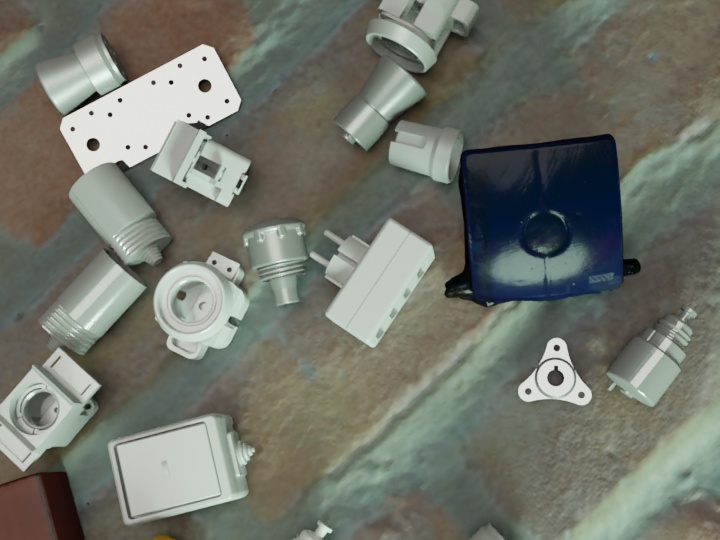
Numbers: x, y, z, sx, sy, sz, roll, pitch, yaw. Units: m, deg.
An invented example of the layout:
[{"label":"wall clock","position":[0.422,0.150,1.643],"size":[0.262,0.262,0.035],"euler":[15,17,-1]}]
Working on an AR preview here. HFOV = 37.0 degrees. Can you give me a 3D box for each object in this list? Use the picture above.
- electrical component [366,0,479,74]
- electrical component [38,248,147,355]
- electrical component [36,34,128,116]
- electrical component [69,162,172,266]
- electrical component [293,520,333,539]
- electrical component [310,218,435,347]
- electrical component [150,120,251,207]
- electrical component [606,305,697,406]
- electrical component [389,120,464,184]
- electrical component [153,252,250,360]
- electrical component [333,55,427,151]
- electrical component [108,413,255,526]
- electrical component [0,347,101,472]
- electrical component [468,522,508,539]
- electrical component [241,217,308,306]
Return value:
[{"label":"electrical component","position":[0.040,-0.184,0.796],"size":[0.078,0.058,0.057],"euler":[28,83,9]},{"label":"electrical component","position":[-0.201,0.028,0.797],"size":[0.043,0.043,0.081],"euler":[42,88,10]},{"label":"electrical component","position":[-0.213,-0.150,0.825],"size":[0.055,0.045,0.045],"euler":[-27,79,1]},{"label":"electrical component","position":[-0.176,-0.036,0.803],"size":[0.043,0.043,0.081],"euler":[-40,80,-1]},{"label":"electrical component","position":[-0.047,0.211,0.753],"size":[0.040,0.040,0.078],"euler":[35,86,10]},{"label":"electrical component","position":[0.000,0.000,0.777],"size":[0.076,0.047,0.083],"euler":[33,86,10]},{"label":"electrical component","position":[-0.116,-0.077,0.790],"size":[0.064,0.081,0.042],"euler":[28,90,-14]},{"label":"electrical component","position":[0.206,0.058,0.749],"size":[0.040,0.040,0.078],"euler":[38,86,10]},{"label":"electrical component","position":[0.049,-0.088,0.790],"size":[0.046,0.040,0.040],"euler":[16,83,15]},{"label":"electrical component","position":[-0.117,0.025,0.781],"size":[0.058,0.057,0.078],"euler":[25,85,9]},{"label":"electrical component","position":[0.012,-0.121,0.798],"size":[0.044,0.044,0.065],"euler":[43,93,10]},{"label":"electrical component","position":[-0.123,0.139,0.762],"size":[0.096,0.061,0.061],"euler":[-15,80,4]},{"label":"electrical component","position":[-0.225,0.101,0.778],"size":[0.042,0.064,0.081],"euler":[41,88,10]},{"label":"electrical component","position":[0.084,0.207,0.737],"size":[0.055,0.045,0.045],"euler":[-45,80,-2]},{"label":"electrical component","position":[-0.059,-0.006,0.787],"size":[0.048,0.048,0.062],"euler":[-12,87,4]}]
